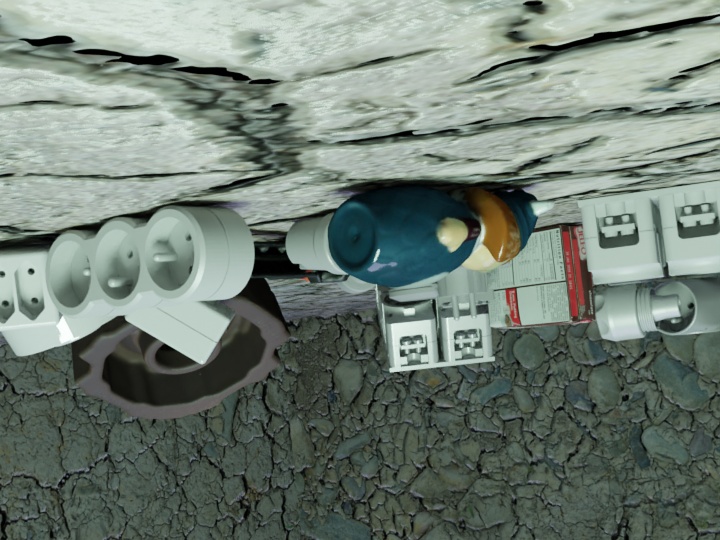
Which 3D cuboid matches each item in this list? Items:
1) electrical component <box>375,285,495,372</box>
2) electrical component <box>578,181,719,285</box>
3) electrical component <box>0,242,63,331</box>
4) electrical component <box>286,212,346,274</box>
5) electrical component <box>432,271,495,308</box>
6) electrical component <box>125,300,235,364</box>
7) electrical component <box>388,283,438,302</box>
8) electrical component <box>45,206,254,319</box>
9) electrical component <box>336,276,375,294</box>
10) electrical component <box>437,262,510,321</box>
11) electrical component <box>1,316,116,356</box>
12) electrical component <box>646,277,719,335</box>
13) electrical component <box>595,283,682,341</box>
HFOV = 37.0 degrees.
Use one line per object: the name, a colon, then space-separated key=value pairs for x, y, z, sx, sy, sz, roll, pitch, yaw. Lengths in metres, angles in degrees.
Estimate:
electrical component: x=0.074 y=0.038 z=1.147 sx=0.105 sy=0.060 sz=0.186 roll=-6 pitch=-161 yaw=-2
electrical component: x=0.240 y=-0.024 z=0.843 sx=0.105 sy=0.060 sz=0.186 roll=-7 pitch=176 yaw=19
electrical component: x=-0.224 y=0.008 z=0.685 sx=0.066 sy=0.047 sz=0.077 roll=-5 pitch=-170 yaw=-9
electrical component: x=-0.021 y=-0.017 z=0.691 sx=0.040 sy=0.040 sz=0.046 roll=-3 pitch=-178 yaw=-39
electrical component: x=0.095 y=0.002 z=0.992 sx=0.081 sy=0.063 sz=0.042 roll=-4 pitch=177 yaw=-36
electrical component: x=-0.120 y=0.017 z=0.782 sx=0.066 sy=0.076 sz=0.047 roll=31 pitch=-176 yaw=-4
electrical component: x=0.066 y=0.002 z=1.048 sx=0.080 sy=0.051 sz=0.080 roll=-6 pitch=177 yaw=0
electrical component: x=-0.112 y=-0.004 z=0.625 sx=0.138 sy=0.052 sz=0.074 roll=-9 pitch=176 yaw=38
electrical component: x=0.000 y=0.000 z=0.983 sx=0.040 sy=0.040 sz=0.078 roll=-5 pitch=177 yaw=-11
electrical component: x=0.077 y=0.001 z=0.829 sx=0.047 sy=0.076 sz=0.066 roll=-3 pitch=175 yaw=-40
electrical component: x=-0.218 y=0.019 z=0.774 sx=0.099 sy=0.064 sz=0.099 roll=-21 pitch=-168 yaw=5
electrical component: x=0.255 y=0.031 z=0.879 sx=0.079 sy=0.044 sz=0.077 roll=-9 pitch=176 yaw=42
electrical component: x=0.216 y=0.031 z=0.832 sx=0.062 sy=0.043 sz=0.043 roll=-9 pitch=176 yaw=24
